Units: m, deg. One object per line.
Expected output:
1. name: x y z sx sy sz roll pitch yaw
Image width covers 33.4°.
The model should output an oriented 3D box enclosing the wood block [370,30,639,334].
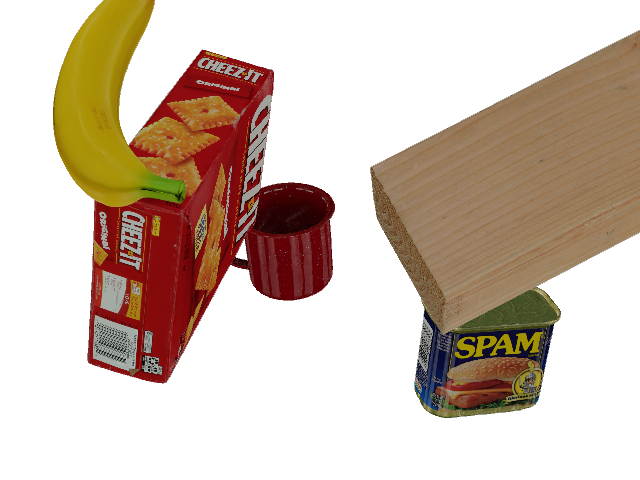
1. wood block: 0.142 -0.038 0.636 0.206 0.091 0.090 -27 -20 -4

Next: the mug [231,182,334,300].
1. mug: -0.043 0.003 1.020 0.117 0.081 0.093 -2 35 4

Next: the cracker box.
1. cracker box: -0.102 -0.022 0.813 0.072 0.164 0.213 16 38 6

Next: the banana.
1. banana: -0.123 -0.084 0.629 0.069 0.198 0.037 -7 -39 -9

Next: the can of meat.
1. can of meat: 0.125 0.085 0.818 0.102 0.084 0.057 -3 28 -14
